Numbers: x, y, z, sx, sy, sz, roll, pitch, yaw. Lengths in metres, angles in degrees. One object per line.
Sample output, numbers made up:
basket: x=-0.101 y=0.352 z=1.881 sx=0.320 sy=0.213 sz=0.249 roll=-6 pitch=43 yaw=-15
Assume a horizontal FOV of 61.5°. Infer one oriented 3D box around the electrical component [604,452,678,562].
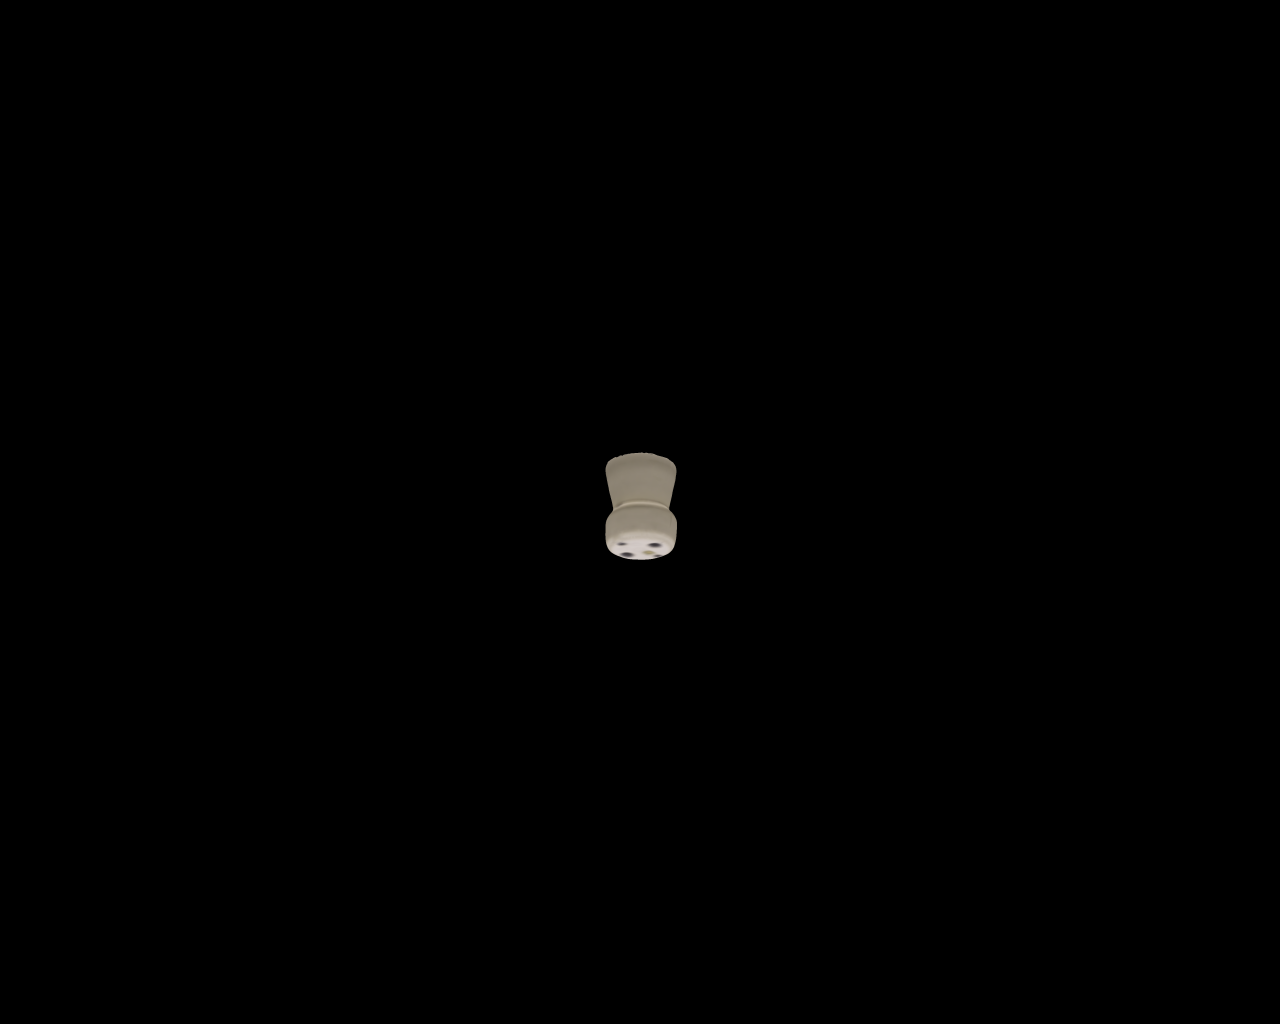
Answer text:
electrical component: x=0.001 y=-0.003 z=0.650 sx=0.045 sy=0.055 sz=0.044 roll=0 pitch=-23 yaw=0
